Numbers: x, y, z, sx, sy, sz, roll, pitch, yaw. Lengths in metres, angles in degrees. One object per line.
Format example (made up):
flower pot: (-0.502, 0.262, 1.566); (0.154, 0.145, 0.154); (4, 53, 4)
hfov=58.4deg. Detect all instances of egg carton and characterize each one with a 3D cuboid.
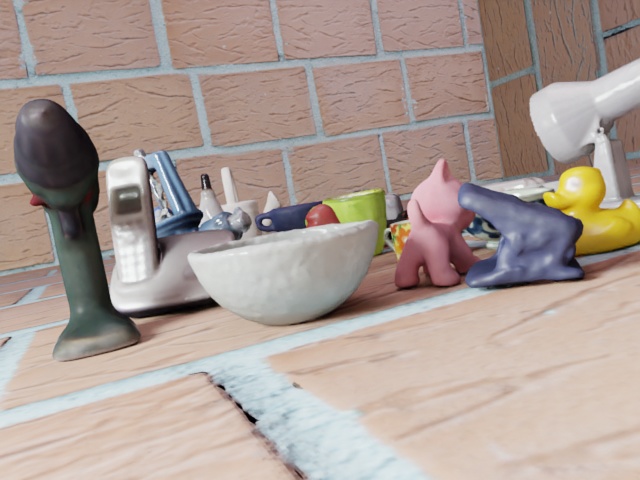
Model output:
egg carton: (0.351, -0.075, 1.076); (0.149, 0.069, 0.107); (-7, 5, 34)

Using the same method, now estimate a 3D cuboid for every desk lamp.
desk lamp: (0.418, -0.141, 0.817); (0.202, 0.213, 0.118); (-5, 6, 46)

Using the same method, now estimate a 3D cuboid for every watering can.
watering can: (-0.169, -0.058, 1.201); (0.173, 0.194, 0.100); (-12, 5, -24)

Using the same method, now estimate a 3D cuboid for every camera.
camera: (0.124, -0.070, 1.314); (0.143, 0.101, 0.137); (-8, 5, 18)

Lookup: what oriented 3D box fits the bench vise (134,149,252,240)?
bench vise: (-0.201, -0.040, 0.871); (0.207, 0.220, 0.121); (-9, 5, 5)

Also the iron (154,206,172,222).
iron: (-0.278, 0.000, 1.041); (0.119, 0.141, 0.258); (-11, 4, -12)

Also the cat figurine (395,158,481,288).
cat figurine: (0.116, -0.021, 0.574); (0.067, 0.118, 0.128); (-7, 5, 32)

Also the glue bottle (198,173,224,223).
glue bottle: (-0.183, -0.028, 0.980); (0.078, 0.173, 0.037); (-7, 6, 34)

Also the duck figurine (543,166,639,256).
duck figurine: (0.276, -0.033, 0.586); (0.104, 0.086, 0.077); (-10, 4, -6)

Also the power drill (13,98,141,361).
power drill: (-0.223, -0.004, 0.522); (0.076, 0.208, 0.229); (-12, 5, -22)

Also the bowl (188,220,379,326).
bowl: (-0.027, 0.032, 0.502); (0.167, 0.075, 0.167); (-10, 4, 1)

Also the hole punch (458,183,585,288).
hole punch: (0.173, -0.011, 0.497); (0.101, 0.091, 0.109); (-8, 5, 18)

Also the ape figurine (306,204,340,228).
ape figurine: (0.006, 0.002, 0.692); (0.076, 0.092, 0.078); (-10, 4, 1)

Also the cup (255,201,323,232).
cup: (-0.043, -0.009, 0.937); (0.118, 0.095, 0.091); (-10, 4, -2)

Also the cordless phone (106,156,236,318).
cordless phone: (-0.174, -0.011, 0.657); (0.147, 0.185, 0.094); (-10, 5, 5)
